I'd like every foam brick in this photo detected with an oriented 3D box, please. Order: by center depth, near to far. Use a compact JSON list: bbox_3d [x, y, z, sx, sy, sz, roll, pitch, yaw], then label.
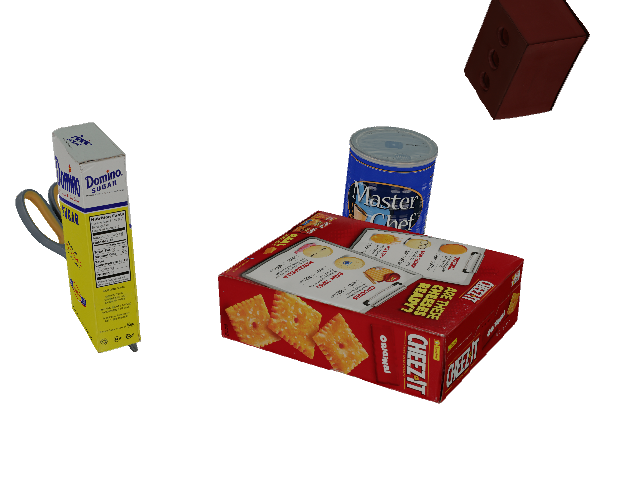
[{"bbox_3d":[0.143,-0.131,0.751,0.051,0.053,0.078,-13,-32,-20],"label":"foam brick"}]

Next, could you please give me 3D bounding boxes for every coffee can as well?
[{"bbox_3d":[0.078,-0.051,1.262,0.103,0.140,0.103,4,28,-3],"label":"coffee can"}]

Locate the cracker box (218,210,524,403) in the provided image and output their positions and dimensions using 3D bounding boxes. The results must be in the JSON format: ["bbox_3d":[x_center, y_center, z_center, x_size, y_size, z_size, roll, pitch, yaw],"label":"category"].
[{"bbox_3d":[0.045,0.051,0.923,0.214,0.072,0.163,14,29,29],"label":"cracker box"}]

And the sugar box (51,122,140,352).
[{"bbox_3d":[-0.192,-0.003,0.914,0.048,0.176,0.093,-15,28,-23],"label":"sugar box"}]

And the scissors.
[{"bbox_3d":[-0.243,0.018,1.129,0.016,0.201,0.096,-26,23,29],"label":"scissors"}]
